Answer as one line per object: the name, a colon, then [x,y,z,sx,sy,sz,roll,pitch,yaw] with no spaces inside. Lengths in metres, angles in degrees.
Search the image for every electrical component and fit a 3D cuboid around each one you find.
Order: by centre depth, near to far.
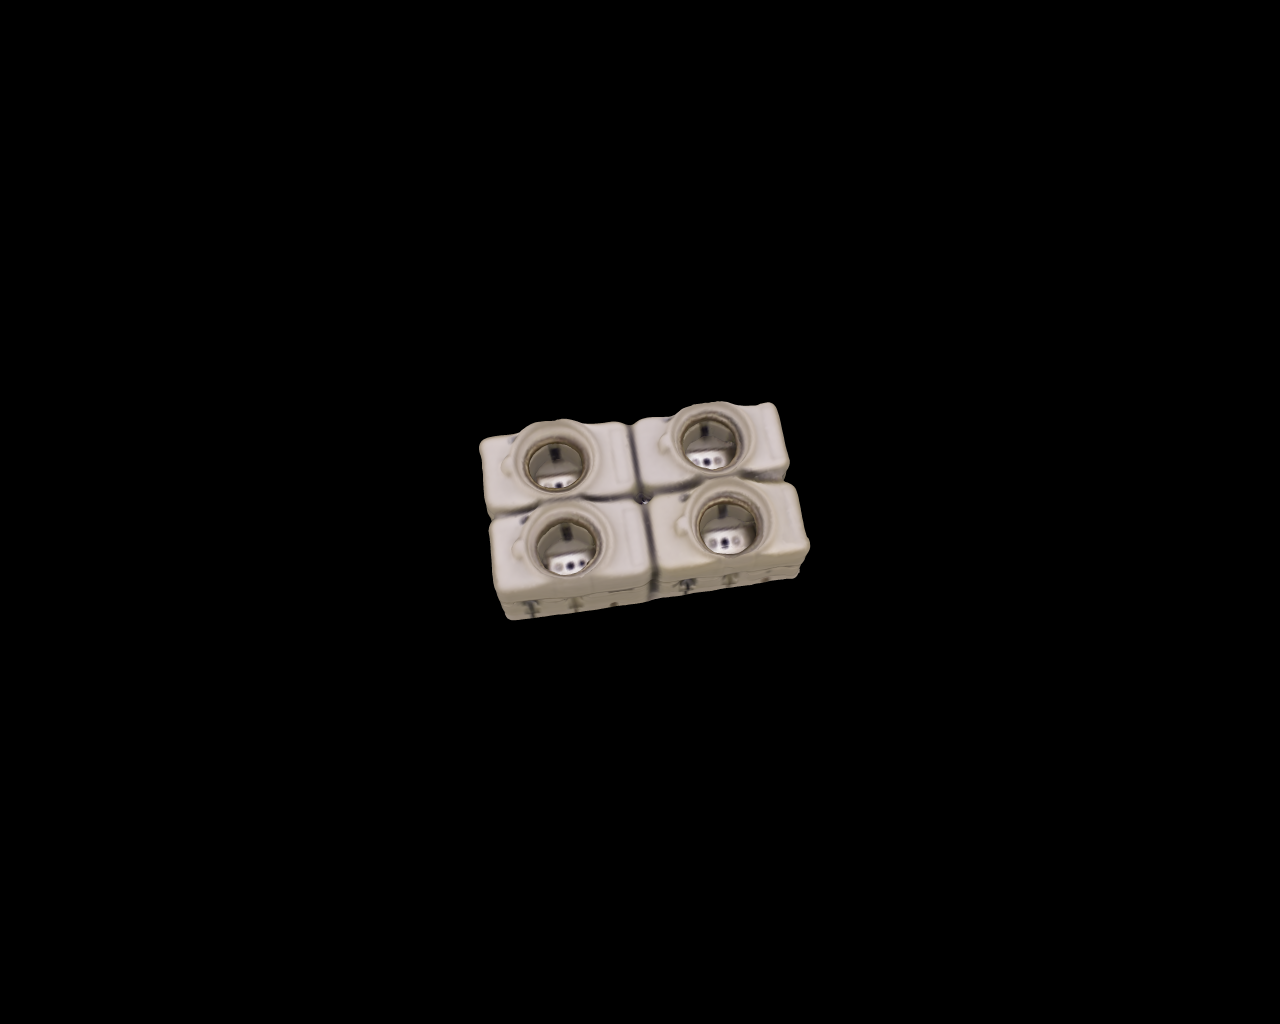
electrical component: [0.001,-0.003,0.650,0.186,0.105,0.060,-8,-23,-3]
